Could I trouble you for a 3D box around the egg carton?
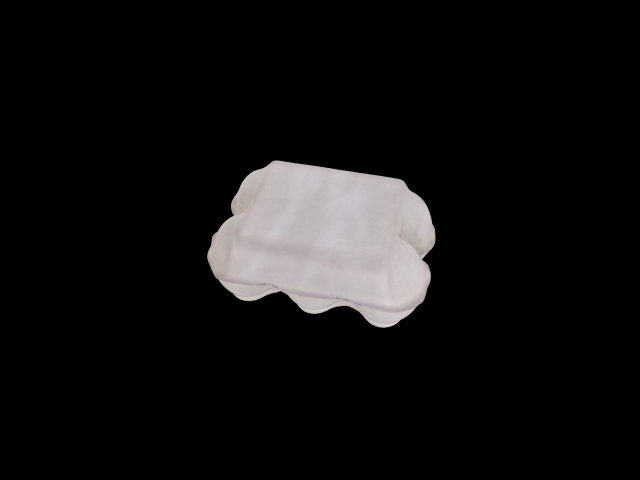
[{"bbox_3d":[0.004,0.001,0.400,0.150,0.069,0.107,9,46,9],"label":"egg carton"}]
